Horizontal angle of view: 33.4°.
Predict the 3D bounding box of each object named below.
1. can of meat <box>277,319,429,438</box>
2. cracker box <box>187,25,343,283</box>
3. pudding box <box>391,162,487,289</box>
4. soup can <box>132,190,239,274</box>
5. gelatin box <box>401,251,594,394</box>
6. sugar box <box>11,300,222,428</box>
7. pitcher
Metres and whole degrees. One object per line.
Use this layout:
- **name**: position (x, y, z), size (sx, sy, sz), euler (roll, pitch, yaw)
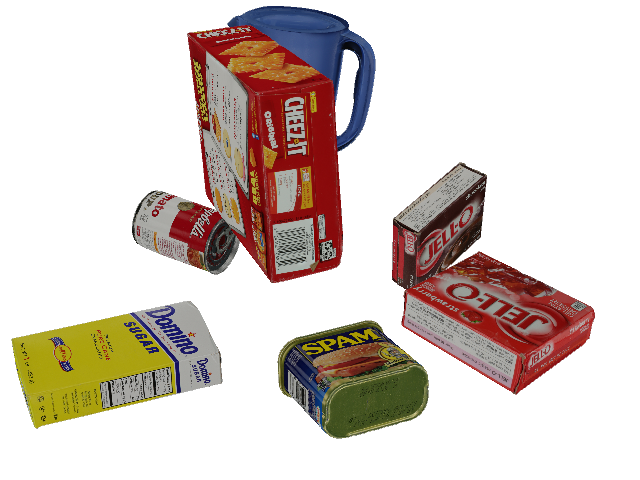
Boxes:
- **can of meat**: position (0.028, 0.115, 0.885), size (0.102, 0.057, 0.084), euler (-11, 25, -24)
- **cracker box**: position (-0.050, -0.084, 0.925), size (0.072, 0.164, 0.214), euler (-12, 26, -17)
- **pudding box**: position (0.119, -0.012, 1.075), size (0.039, 0.090, 0.113), euler (31, 55, 27)
- **soup can**: position (-0.148, -0.010, 1.183), size (0.102, 0.068, 0.068), euler (19, 8, 23)
- **gelatin box**: position (0.105, 0.046, 0.636), size (0.073, 0.030, 0.089), euler (-24, 40, -39)
- **sugar box**: position (-0.188, 0.111, 0.988), size (0.176, 0.048, 0.093), euler (-14, 35, -18)
- **pitcher**: position (-0.033, -0.157, 1.308), size (0.144, 0.243, 0.149), euler (-7, 27, -26)
